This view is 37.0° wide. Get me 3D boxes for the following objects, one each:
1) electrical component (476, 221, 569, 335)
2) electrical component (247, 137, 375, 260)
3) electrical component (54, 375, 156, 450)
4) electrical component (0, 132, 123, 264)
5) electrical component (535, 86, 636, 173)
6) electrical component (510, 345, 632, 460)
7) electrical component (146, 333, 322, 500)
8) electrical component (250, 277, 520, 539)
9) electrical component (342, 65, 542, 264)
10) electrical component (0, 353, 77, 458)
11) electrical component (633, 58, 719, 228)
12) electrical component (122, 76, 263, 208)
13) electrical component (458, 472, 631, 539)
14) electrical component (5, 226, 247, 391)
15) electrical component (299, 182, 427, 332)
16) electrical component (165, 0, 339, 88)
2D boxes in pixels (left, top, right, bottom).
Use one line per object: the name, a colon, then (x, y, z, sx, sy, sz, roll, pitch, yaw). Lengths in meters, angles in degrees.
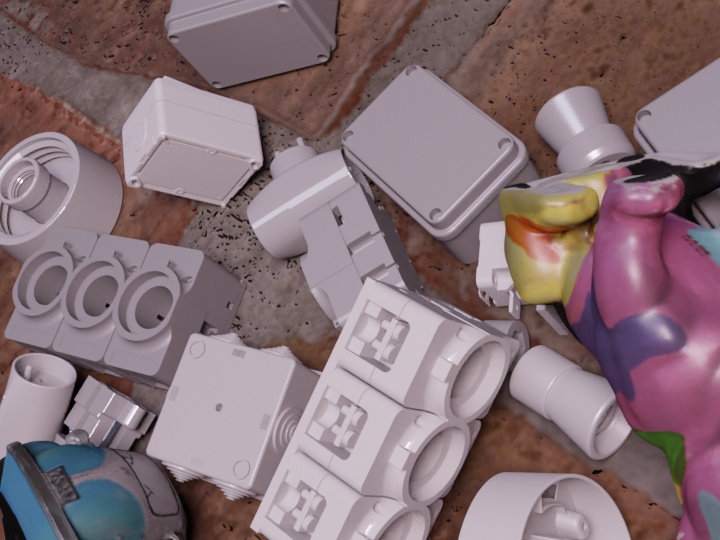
electrical component: (0.104, -0.006, 0.637, 0.064, 0.042, 0.081, -5, 64, 28)
electrical component: (-0.039, -0.058, 0.740, 0.077, 0.043, 0.079, -30, 55, 12)
electrical component: (-0.176, 0.109, 0.730, 0.066, 0.048, 0.055, 18, 75, 52)
electrical component: (-0.248, -0.057, 0.844, 0.108, 0.060, 0.108, -12, 61, 23)
electrical component: (0.137, -0.077, 0.652, 0.045, 0.045, 0.055, -31, 56, 12)
electrical component: (0.116, 0.070, 0.594, 0.065, 0.044, 0.044, 32, 84, 41)
electrical component: (-0.078, 0.093, 0.683, 0.100, 0.048, 0.099, 12, 75, 29)
electrical component: (0.019, 0.091, 0.586, 0.062, 0.089, 0.150, 29, 96, 36)
electrical component: (0.051, -0.069, 0.688, 0.078, 0.057, 0.113, -46, 53, 2)
electrical component: (-0.227, 0.094, 0.760, 0.079, 0.043, 0.077, -96, 24, -66)
electrical component: (0.212, -0.056, 0.592, 0.078, 0.057, 0.113, -33, 55, 11)
electrical component: (-0.115, -0.091, 0.772, 0.062, 0.096, 0.061, -42, 47, 41)
electrical component: (0.092, 0.150, 0.534, 0.064, 0.099, 0.099, 2, 67, 36)
electrical component: (-0.169, 0.026, 0.758, 0.150, 0.062, 0.089, 9, 71, 32)
electrical component: (0.000, 0.000, 0.686, 0.056, 0.050, 0.089, -31, 55, 12)
electrical component: (-0.080, -0.188, 0.807, 0.113, 0.078, 0.057, -9, 59, 25)
